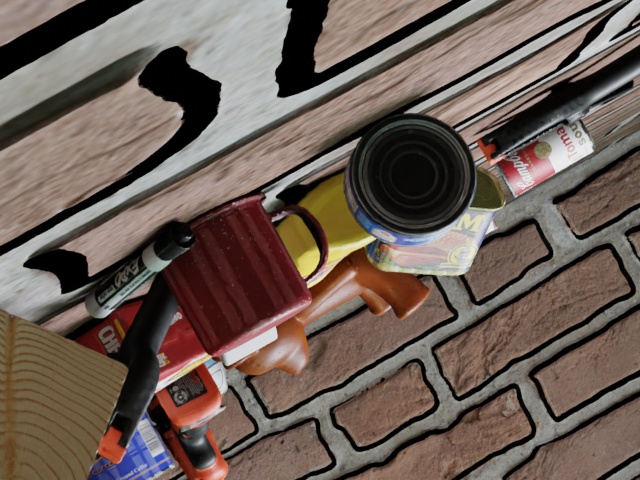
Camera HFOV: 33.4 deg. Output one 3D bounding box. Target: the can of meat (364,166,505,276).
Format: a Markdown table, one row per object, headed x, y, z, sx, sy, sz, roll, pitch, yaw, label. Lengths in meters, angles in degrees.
| x | y | z | sx | sy | sz | roll | pitch | yaw | label |
| --- | --- | --- | --- | --- | --- | --- | --- | --- | --- |
| 0.094 | -0.018 | 0.910 | 0.102 | 0.057 | 0.084 | 5 | 132 | -16 | can of meat |

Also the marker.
| x | y | z | sx | sy | sz | roll | pitch | yaw | label |
| --- | --- | --- | --- | --- | --- | --- | --- | --- | --- |
| -0.117 | 0.020 | 0.689 | 0.020 | 0.020 | 0.121 | -24 | 172 | -46 | marker |

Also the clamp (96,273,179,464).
| x | y | z | sx | sy | sz | roll | pitch | yaw | label |
| --- | --- | --- | --- | --- | --- | --- | --- | --- | --- |
| -0.133 | 0.089 | 0.750 | 0.120 | 0.039 | 0.171 | -57 | -161 | 11 | clamp |

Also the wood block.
| x | y | z | sx | sy | sz | roll | pitch | yaw | label |
| --- | --- | --- | --- | --- | --- | --- | --- | --- | --- |
| -0.210 | 0.130 | 0.686 | 0.206 | 0.090 | 0.090 | -37 | -150 | 54 | wood block |

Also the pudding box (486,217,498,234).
| x | y | z | sx | sy | sz | roll | pitch | yaw | label |
| --- | --- | --- | --- | --- | --- | --- | --- | --- | --- |
| 0.102 | -0.024 | 1.034 | 0.090 | 0.039 | 0.114 | -29 | -151 | -15 | pudding box |

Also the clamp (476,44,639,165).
| x | y | z | sx | sy | sz | roll | pitch | yaw | label |
| --- | --- | --- | --- | --- | --- | --- | --- | --- | --- |
| 0.253 | -0.139 | 1.048 | 0.210 | 0.036 | 0.165 | -29 | 174 | -11 | clamp |

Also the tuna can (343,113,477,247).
| x | y | z | sx | sy | sz | roll | pitch | yaw | label |
| --- | --- | --- | --- | --- | --- | --- | --- | --- | --- |
| 0.060 | -0.040 | 0.707 | 0.086 | 0.086 | 0.034 | -29 | 173 | -10 | tuna can |

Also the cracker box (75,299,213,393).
| x | y | z | sx | sy | sz | roll | pitch | yaw | label |
| --- | --- | --- | --- | --- | --- | --- | --- | --- | --- |
| -0.192 | 0.120 | 0.948 | 0.214 | 0.072 | 0.164 | -33 | 174 | 25 | cracker box |

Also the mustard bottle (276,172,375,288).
| x | y | z | sx | sy | sz | roll | pitch | yaw | label |
| --- | --- | --- | --- | --- | --- | --- | --- | --- | --- |
| -0.006 | 0.002 | 0.888 | 0.096 | 0.058 | 0.192 | -29 | 175 | -24 | mustard bottle |

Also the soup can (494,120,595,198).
| x | y | z | sx | sy | sz | roll | pitch | yaw | label |
| --- | --- | --- | --- | --- | --- | --- | --- | --- | --- |
| 0.240 | -0.101 | 1.169 | 0.102 | 0.068 | 0.068 | -31 | 174 | 9 | soup can |

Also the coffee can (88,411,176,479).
| x | y | z | sx | sy | sz | roll | pitch | yaw | label |
| --- | --- | --- | --- | --- | --- | --- | --- | --- | --- |
| -0.232 | 0.205 | 1.139 | 0.103 | 0.140 | 0.103 | -29 | 174 | -3 | coffee can |

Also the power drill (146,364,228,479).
| x | y | z | sx | sy | sz | roll | pitch | yaw | label |
| --- | --- | --- | --- | --- | --- | --- | --- | --- | --- |
| -0.154 | 0.160 | 1.124 | 0.057 | 0.184 | 0.188 | -28 | 158 | -18 | power drill |

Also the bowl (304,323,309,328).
| x | y | z | sx | sy | sz | roll | pitch | yaw | label |
| --- | --- | --- | --- | --- | --- | --- | --- | --- | --- |
| -0.044 | 0.085 | 1.250 | 0.162 | 0.055 | 0.162 | -44 | 173 | -8 | bowl |

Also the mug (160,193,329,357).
| x | y | z | sx | sy | sz | roll | pitch | yaw | label |
| --- | --- | --- | --- | --- | --- | --- | --- | --- | --- |
| -0.048 | 0.021 | 0.724 | 0.117 | 0.081 | 0.093 | -28 | 174 | -15 | mug |
